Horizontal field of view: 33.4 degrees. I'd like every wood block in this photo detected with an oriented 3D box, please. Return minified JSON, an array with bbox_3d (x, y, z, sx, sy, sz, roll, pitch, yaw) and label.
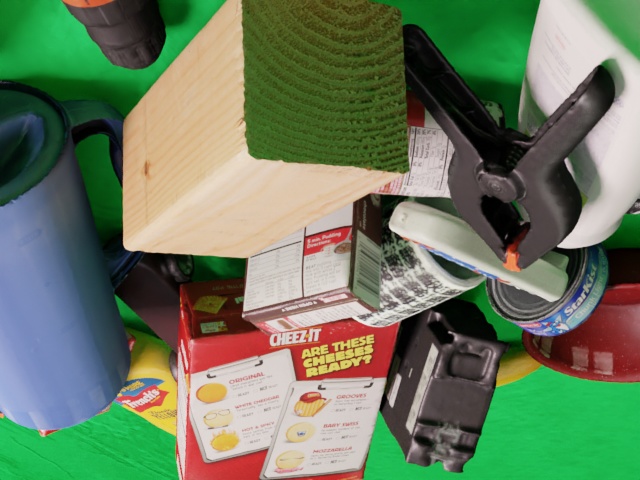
[{"bbox_3d":[-0.041,-0.056,0.600,0.090,0.091,0.206,4,166,-26],"label":"wood block"}]

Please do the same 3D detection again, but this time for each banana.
[{"bbox_3d":[0.097,0.113,0.956,0.198,0.037,0.070,5,149,-1],"label":"banana"}]

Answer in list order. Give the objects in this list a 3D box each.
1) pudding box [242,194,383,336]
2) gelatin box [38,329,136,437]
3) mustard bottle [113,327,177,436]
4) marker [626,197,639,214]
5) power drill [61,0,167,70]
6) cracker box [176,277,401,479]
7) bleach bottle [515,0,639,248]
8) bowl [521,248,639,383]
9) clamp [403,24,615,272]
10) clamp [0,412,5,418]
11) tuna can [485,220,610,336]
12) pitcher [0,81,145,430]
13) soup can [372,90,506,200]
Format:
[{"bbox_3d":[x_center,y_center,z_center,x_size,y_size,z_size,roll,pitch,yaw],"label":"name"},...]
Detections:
[{"bbox_3d":[-0.005,0.001,0.724,0.090,0.113,0.039,-16,144,31],"label":"pudding box"},{"bbox_3d":[-0.201,0.117,0.897,0.073,0.030,0.089,-16,139,-50],"label":"gelatin box"},{"bbox_3d":[-0.162,0.128,0.999,0.096,0.058,0.191,-16,142,33],"label":"mustard bottle"},{"bbox_3d":[0.233,-0.026,0.735,0.121,0.020,0.020,2,148,5],"label":"marker"},{"bbox_3d":[-0.056,-0.154,0.539,0.188,0.057,0.184,-3,152,11],"label":"power drill"},{"bbox_3d":[-0.034,0.122,0.879,0.164,0.072,0.214,-5,133,-15],"label":"cracker box"},{"bbox_3d":[0.154,-0.067,0.628,0.068,0.103,0.251,-29,160,-13],"label":"bleach bottle"},{"bbox_3d":[0.237,0.053,0.825,0.162,0.055,0.162,4,148,2],"label":"bowl"},{"bbox_3d":[0.111,-0.043,0.577,0.120,0.039,0.171,20,153,40],"label":"clamp"},{"bbox_3d":[-0.353,0.084,0.943,0.210,0.036,0.165,38,136,-18],"label":"clamp"},{"bbox_3d":[0.162,0.025,0.763,0.086,0.086,0.033,-25,139,39],"label":"tuna can"},{"bbox_3d":[-0.197,0.018,0.733,0.149,0.145,0.243,7,138,14],"label":"pitcher"},{"bbox_3d":[0.057,-0.059,0.663,0.102,0.068,0.068,7,148,-3],"label":"soup can"}]
